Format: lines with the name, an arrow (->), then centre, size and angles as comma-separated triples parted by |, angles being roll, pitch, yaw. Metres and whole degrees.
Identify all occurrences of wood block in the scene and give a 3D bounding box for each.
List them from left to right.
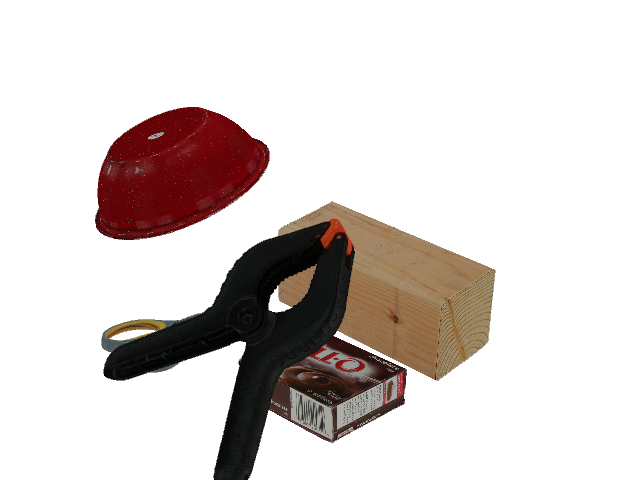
wood block -> 0.061, 0.046, 1.071 | 0.206, 0.091, 0.090 | 25, 38, 35

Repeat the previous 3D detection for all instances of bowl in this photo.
bowl -> -0.127, -0.067, 0.903 | 0.162, 0.055, 0.162 | -18, 28, 10

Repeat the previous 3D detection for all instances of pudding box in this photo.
pudding box -> 0.001, 0.117, 0.887 | 0.089, 0.039, 0.114 | -21, 32, -41

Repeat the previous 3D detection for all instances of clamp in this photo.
clamp -> -0.037, 0.063, 0.638 | 0.171, 0.120, 0.039 | -41, -23, -2

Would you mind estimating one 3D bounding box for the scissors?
scissors -> -0.130, 0.098, 1.136 | 0.201, 0.016, 0.096 | -9, 31, -26
